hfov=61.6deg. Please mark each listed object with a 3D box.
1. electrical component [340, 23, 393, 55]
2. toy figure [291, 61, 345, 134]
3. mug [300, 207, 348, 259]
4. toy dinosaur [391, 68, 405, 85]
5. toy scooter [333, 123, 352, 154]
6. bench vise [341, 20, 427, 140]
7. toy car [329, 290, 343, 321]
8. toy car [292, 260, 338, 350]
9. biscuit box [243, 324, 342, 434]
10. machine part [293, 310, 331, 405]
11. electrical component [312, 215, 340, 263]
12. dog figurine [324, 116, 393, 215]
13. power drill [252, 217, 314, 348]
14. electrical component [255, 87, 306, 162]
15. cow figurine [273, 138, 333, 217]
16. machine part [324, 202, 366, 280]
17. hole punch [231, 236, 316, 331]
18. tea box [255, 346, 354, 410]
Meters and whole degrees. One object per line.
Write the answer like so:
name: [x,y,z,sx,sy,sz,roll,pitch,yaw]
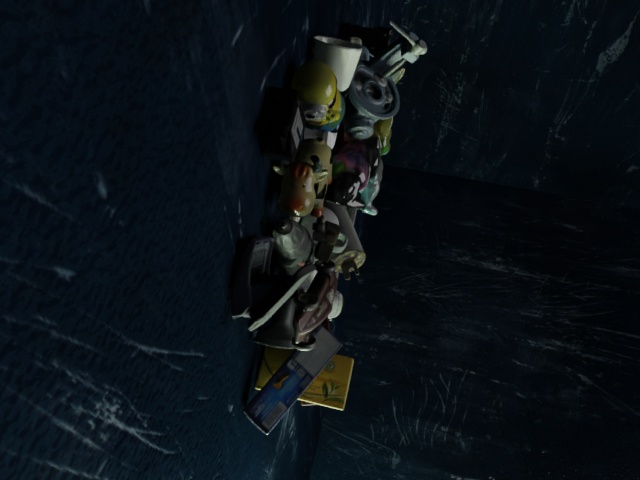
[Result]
electrical component: [0.093,-0.393,1.164,0.058,0.115,0.134,-31,130,-76]
toy figure: [-0.003,-0.225,0.866,0.180,0.082,0.089,-4,94,-77]
mug: [-0.002,-0.003,1.068,0.080,0.109,0.107,-60,-179,34]
toy dinosaur: [0.093,-0.272,1.356,0.192,0.131,0.404,62,46,-76]
toy scooter: [0.040,-0.228,1.163,0.135,0.075,0.184,86,14,-61]
bench vise: [0.106,-0.312,0.996,0.241,0.129,0.223,-28,-135,52]
toy car: [0.006,0.157,1.354,0.161,0.103,0.109,-2,104,-80]
toy car: [-0.004,0.103,0.882,0.202,0.053,0.089,-59,158,-68]
biscuit box: [-0.047,0.242,0.948,0.202,0.059,0.063,-48,175,-12]
machine part: [-0.016,0.249,1.170,0.201,0.087,0.201,103,-22,-82]
electrical component: [0.006,-0.008,0.931,0.102,0.045,0.078,-87,-161,-71]
dog figurine: [0.073,-0.170,1.072,0.191,0.109,0.219,12,92,-54]
power drill: [-0.061,0.073,0.906,0.232,0.086,0.207,47,47,-83]
electrical component: [-0.052,-0.148,0.746,0.119,0.048,0.075,78,26,-66]
cow figurine: [-0.022,-0.104,0.875,0.195,0.086,0.127,-74,169,-51]
machine part: [0.039,-0.016,1.171,0.079,0.079,0.243,91,-15,-50]
hole punch: [-0.080,0.058,0.758,0.115,0.092,0.142,-51,177,8]
tea box: [-0.027,0.254,1.016,0.068,0.170,0.098,74,26,-72]
